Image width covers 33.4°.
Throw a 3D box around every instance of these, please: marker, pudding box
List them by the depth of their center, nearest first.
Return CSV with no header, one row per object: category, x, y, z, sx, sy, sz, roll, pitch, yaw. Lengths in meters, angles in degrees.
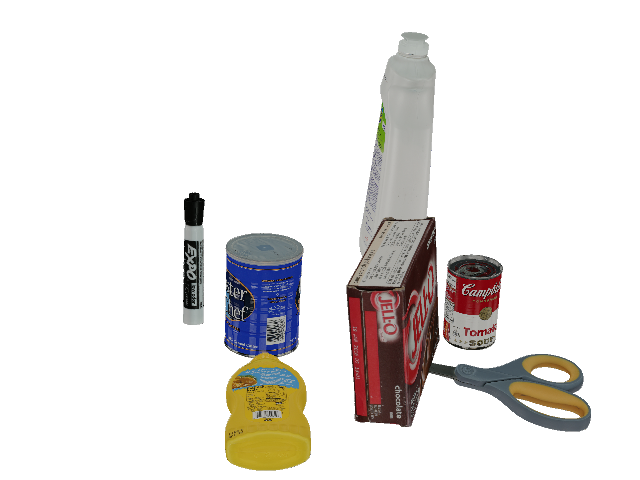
pudding box,0.046,0.046,0.650,0.039,0.090,0.113,2,23,13
marker,-0.115,0.017,0.968,0.020,0.121,0.020,2,13,-1

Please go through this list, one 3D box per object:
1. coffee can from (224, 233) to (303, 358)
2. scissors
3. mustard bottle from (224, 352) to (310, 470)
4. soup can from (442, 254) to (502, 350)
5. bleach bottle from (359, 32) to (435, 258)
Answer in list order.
coffee can,-0.077,0.073,1.430,0.103,0.140,0.103,3,21,-1
scissors,0.140,0.109,0.923,0.202,0.016,0.096,21,34,21
mustard bottle,-0.064,0.191,1.263,0.096,0.058,0.191,-3,27,-3
soup can,0.190,0.078,1.338,0.068,0.102,0.068,1,23,-1
bleach bottle,0.087,-0.093,1.137,0.068,0.251,0.102,1,26,-9
